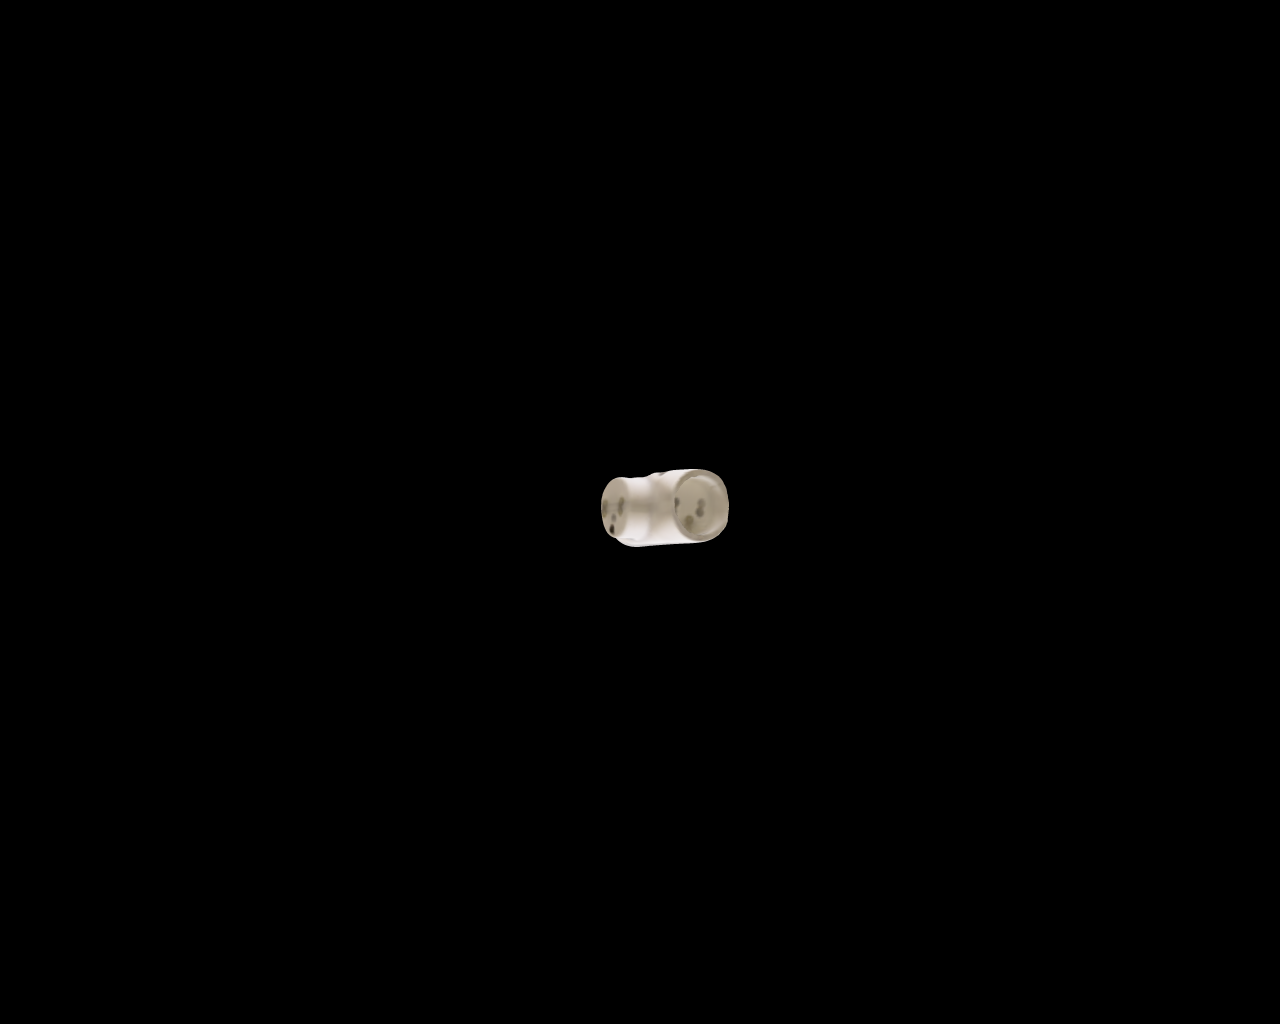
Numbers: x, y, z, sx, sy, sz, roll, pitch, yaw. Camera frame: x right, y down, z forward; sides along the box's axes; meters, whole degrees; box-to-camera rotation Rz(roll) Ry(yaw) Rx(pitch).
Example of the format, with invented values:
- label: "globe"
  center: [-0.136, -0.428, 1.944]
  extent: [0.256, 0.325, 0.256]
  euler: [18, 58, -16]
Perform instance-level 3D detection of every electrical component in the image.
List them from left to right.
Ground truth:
- label: "electrical component"
  center: [0.001, -0.003, 0.650]
  extent: [0.079, 0.044, 0.077]
  euler: [3, -5, -32]
